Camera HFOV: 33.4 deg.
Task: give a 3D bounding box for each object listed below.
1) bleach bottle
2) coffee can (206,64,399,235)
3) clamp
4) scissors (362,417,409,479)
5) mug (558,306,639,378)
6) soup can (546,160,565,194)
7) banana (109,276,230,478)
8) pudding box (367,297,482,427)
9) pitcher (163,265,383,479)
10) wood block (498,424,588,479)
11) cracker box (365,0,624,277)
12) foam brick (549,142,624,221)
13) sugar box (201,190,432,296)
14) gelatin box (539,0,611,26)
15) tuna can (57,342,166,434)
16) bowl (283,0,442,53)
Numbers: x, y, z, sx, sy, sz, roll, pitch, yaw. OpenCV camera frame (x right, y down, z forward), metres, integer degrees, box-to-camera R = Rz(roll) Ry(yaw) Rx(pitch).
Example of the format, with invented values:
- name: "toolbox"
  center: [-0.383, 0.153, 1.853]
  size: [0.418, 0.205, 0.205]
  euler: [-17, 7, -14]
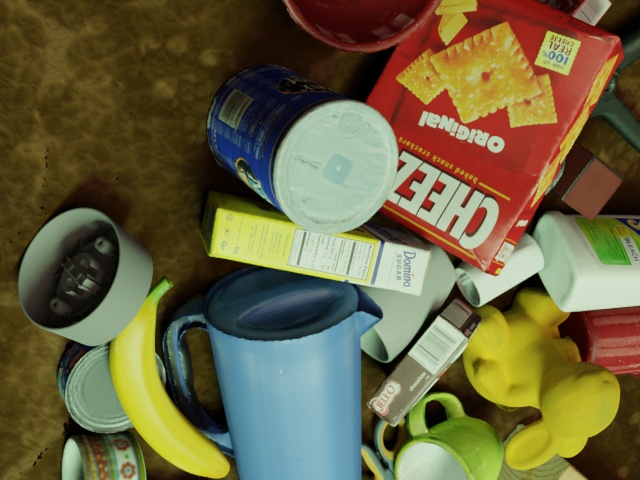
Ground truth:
- name: "bleach bottle"
  center: [0.344, 0.014, 1.062]
  size: [0.250, 0.102, 0.068]
  euler: [-4, 137, -16]
- name: "coffee can"
  center: [-0.017, -0.075, 0.839]
  size: [0.102, 0.140, 0.103]
  euler: [-10, 114, -25]
- name: "clamp"
  center: [0.269, -0.146, 1.024]
  size: [0.209, 0.036, 0.164]
  euler: [-10, 120, -21]
- name: "scissors"
  center: [0.084, 0.244, 1.092]
  size: [0.096, 0.016, 0.201]
  euler: [-56, 134, -13]
- name: "mug"
  center: [0.289, 0.088, 1.104]
  size: [0.081, 0.093, 0.117]
  euler: [-3, 80, -22]
- name: "soup can"
  center: [0.166, -0.086, 0.975]
  size: [0.102, 0.069, 0.068]
  euler: [30, 94, -32]
- name: "banana"
  center: [-0.129, 0.127, 0.873]
  size: [0.069, 0.037, 0.198]
  euler: [-14, 118, -1]
- name: "pudding box"
  center: [0.098, 0.112, 0.992]
  size: [0.039, 0.090, 0.114]
  euler: [41, 107, 7]
- name: "pitcher"
  center: [-0.034, 0.148, 0.938]
  size: [0.144, 0.149, 0.243]
  euler: [-25, 124, -35]
- name: "wood block"
  center: [0.271, 0.302, 1.171]
  size: [0.091, 0.090, 0.205]
  euler: [-49, 124, -2]
- name: "cracker box"
  center: [0.126, -0.102, 0.888]
  size: [0.214, 0.164, 0.072]
  euler: [-61, 161, 5]
- name: "foam brick"
  center: [0.237, -0.065, 1.012]
  size: [0.052, 0.078, 0.051]
  euler: [28, 103, -35]
- name: "sugar box"
  center: [-0.006, 0.001, 0.873]
  size: [0.176, 0.093, 0.048]
  euler: [9, 100, -12]
- name: "gelatin box"
  center: [0.202, -0.191, 0.949]
  size: [0.030, 0.073, 0.089]
  euler: [39, 89, -35]
- name: "tuna can"
  center: [-0.175, 0.117, 0.895]
  size: [0.086, 0.034, 0.086]
  euler: [-10, 114, -24]
- name: "bowl"
  center: [0.027, -0.233, 0.849]
  size: [0.161, 0.055, 0.162]
  euler: [-9, 113, -22]
